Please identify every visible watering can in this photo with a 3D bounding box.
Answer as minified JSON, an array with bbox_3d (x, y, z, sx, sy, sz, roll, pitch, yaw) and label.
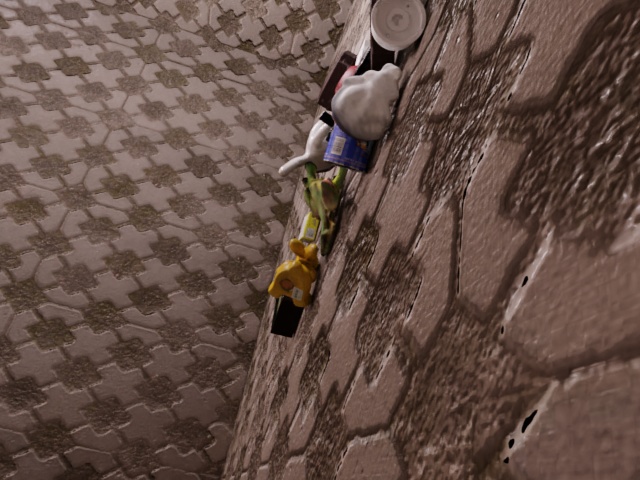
[{"bbox_3d":[-0.005,-0.269,1.530,0.352,0.104,0.220,-45,-10,-19],"label":"watering can"}]

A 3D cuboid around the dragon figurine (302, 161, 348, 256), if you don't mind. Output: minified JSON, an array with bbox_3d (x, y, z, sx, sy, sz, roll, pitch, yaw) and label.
[{"bbox_3d":[0.004,-0.071,1.413,0.402,0.122,0.248,101,173,-63],"label":"dragon figurine"}]

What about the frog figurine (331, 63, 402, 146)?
[{"bbox_3d":[0.105,-0.283,1.047,0.157,0.123,0.139,-42,68,29],"label":"frog figurine"}]
